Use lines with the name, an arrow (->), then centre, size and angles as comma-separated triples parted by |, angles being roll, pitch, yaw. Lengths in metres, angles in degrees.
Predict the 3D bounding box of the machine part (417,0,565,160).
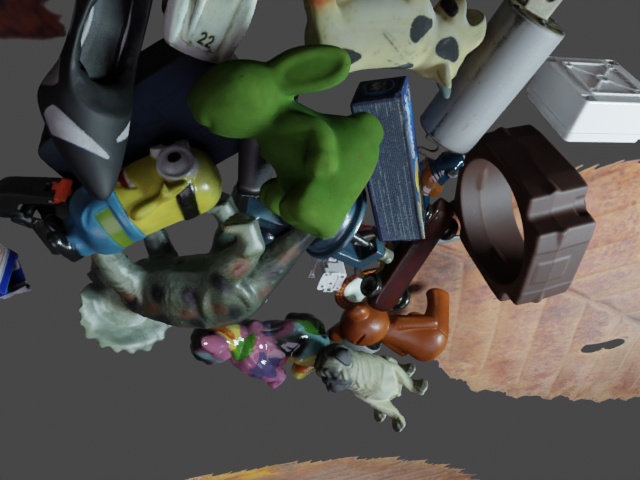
machine part -> 0.194, -0.185, 0.623 | 0.079, 0.079, 0.243 | 11, 133, -26

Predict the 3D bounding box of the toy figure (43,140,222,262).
toy figure -> -0.191, -0.040, 0.564 | 0.180, 0.082, 0.089 | -31, 161, -1

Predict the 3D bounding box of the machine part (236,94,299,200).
machine part -> -0.062, -0.105, 0.569 | 0.084, 0.039, 0.138 | -12, 136, -25

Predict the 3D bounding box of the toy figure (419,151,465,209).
toy figure -> 0.140, -0.070, 0.752 | 0.058, 0.064, 0.154 | 12, 132, -30

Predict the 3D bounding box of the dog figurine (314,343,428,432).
dog figurine -> 0.068, 0.229, 0.948 | 0.190, 0.121, 0.172 | 33, 166, -12

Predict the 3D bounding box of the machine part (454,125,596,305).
machine part -> 0.263, -0.033, 0.717 | 0.087, 0.202, 0.200 | -14, 137, -8

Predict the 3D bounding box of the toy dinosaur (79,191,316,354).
toy dinosaur -> -0.151, 0.050, 0.666 | 0.405, 0.131, 0.191 | -1, 123, 17

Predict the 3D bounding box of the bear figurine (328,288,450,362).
bear figurine -> 0.121, 0.140, 0.941 | 0.196, 0.132, 0.120 | 18, 132, -9

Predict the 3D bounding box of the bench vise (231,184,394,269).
bench vise -> -0.002, -0.011, 0.744 | 0.240, 0.129, 0.223 | 27, 129, -33

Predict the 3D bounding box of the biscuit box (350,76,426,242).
biscuit box -> 0.090, -0.095, 0.664 | 0.063, 0.059, 0.202 | -3, 127, 18

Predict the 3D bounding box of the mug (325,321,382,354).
mug -> 0.059, 0.192, 1.033 | 0.107, 0.081, 0.109 | -29, 153, 30

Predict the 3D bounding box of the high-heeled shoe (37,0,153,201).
high-heeled shoe -> -0.164, -0.166, 0.454 | 0.145, 0.248, 0.086 | -12, 178, 30

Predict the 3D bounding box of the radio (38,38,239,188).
radio -> -0.182, -0.127, 0.593 | 0.230, 0.073, 0.131 | -27, 137, 13

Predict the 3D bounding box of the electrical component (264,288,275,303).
electrical component -> -0.126, 0.083, 0.890 | 0.094, 0.021, 0.063 | 10, 134, -24

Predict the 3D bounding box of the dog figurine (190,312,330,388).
dog figurine -> -0.111, 0.168, 0.922 | 0.191, 0.108, 0.219 | -29, 139, 22

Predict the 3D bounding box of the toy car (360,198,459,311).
toy car -> 0.138, 0.023, 0.839 | 0.089, 0.053, 0.202 | 25, 100, -35

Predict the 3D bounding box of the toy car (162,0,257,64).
toy car -> -0.076, -0.253, 0.457 | 0.073, 0.056, 0.201 | 15, 113, -29

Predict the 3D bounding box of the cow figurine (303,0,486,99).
cow figurine -> 0.080, -0.211, 0.557 | 0.195, 0.086, 0.127 | -9, 134, -9

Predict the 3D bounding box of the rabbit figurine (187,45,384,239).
rabbit figurine -> -0.029, -0.104, 0.486 | 0.170, 0.121, 0.159 | 34, 100, -23
